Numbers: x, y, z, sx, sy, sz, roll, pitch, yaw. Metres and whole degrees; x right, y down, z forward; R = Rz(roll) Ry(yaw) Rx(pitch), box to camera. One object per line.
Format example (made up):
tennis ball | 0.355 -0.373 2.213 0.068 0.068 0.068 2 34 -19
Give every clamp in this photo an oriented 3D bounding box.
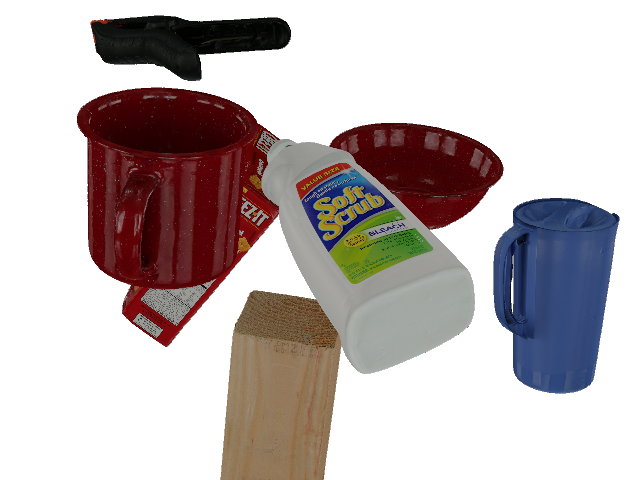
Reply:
clamp | -0.111 -0.160 0.852 0.172 0.039 0.120 20 28 41

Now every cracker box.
cracker box | -0.120 -0.010 1.172 0.072 0.214 0.164 36 24 -11

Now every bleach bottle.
bleach bottle | 0.012 -0.008 0.806 0.102 0.068 0.251 -21 38 -15

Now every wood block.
wood block | -0.037 0.161 0.970 0.090 0.206 0.090 9 23 4

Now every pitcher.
pitcher | 0.304 0.075 1.398 0.149 0.243 0.145 5 21 14

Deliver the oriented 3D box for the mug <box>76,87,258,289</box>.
mug | -0.083 -0.022 0.558 0.093 0.081 0.117 8 28 2

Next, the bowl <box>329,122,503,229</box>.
bowl | 0.086 -0.054 0.992 0.162 0.055 0.162 4 28 -2
